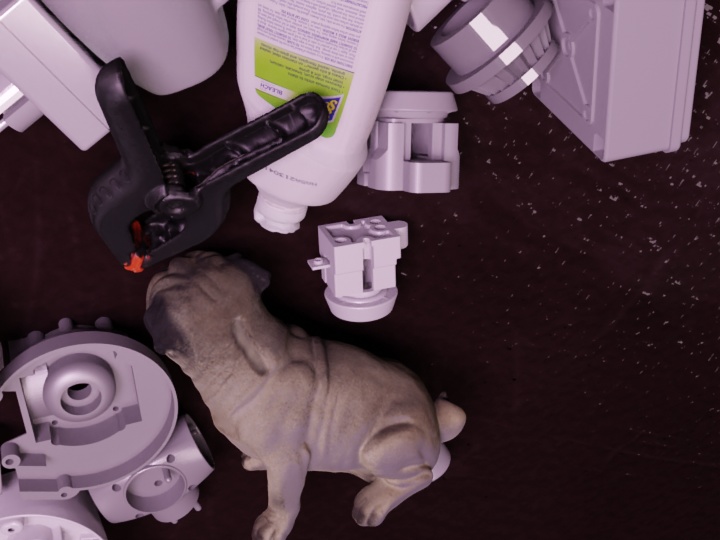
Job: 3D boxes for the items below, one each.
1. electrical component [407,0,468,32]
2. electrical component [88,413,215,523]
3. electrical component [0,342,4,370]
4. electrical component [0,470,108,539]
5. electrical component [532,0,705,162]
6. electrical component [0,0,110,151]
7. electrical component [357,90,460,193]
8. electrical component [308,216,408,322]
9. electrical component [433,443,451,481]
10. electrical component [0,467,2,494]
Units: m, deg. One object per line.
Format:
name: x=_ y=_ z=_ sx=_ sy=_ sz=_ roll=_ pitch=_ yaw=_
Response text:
electrical component: x=0.044 y=-0.168 z=0.607 sx=0.055 sy=0.045 sz=0.045 roll=-32 pitch=127 yaw=0
electrical component: x=-0.136 y=0.147 z=0.741 sx=0.077 sy=0.044 sz=0.079 roll=-28 pitch=128 yaw=-3
electrical component: x=-0.240 y=0.046 z=0.606 sx=0.056 sy=0.089 sz=0.050 roll=-30 pitch=127 yaw=-1
electrical component: x=-0.218 y=0.183 z=0.719 sx=0.099 sy=0.064 sz=0.099 roll=-10 pitch=124 yaw=-15
electrical component: x=0.147 y=-0.135 z=0.630 sx=0.056 sy=0.108 sz=0.108 roll=-12 pitch=125 yaw=-11
electrical component: x=-0.176 y=-0.098 z=0.564 sx=0.076 sy=0.047 sz=0.083 roll=-38 pitch=127 yaw=6
electrical component: x=0.029 y=-0.079 z=0.645 sx=0.058 sy=0.078 sz=0.057 roll=-3 pitch=101 yaw=-20
electrical component: x=0.000 y=0.000 z=0.700 sx=0.066 sy=0.048 sz=0.055 roll=-10 pitch=117 yaw=-16
electrical component: x=0.037 y=0.121 z=0.796 sx=0.044 sy=0.044 sz=0.065 roll=-25 pitch=122 yaw=-5
electrical component: x=-0.264 y=0.109 z=0.666 sx=0.077 sy=0.043 sz=0.079 roll=-4 pitch=123 yaw=-19
